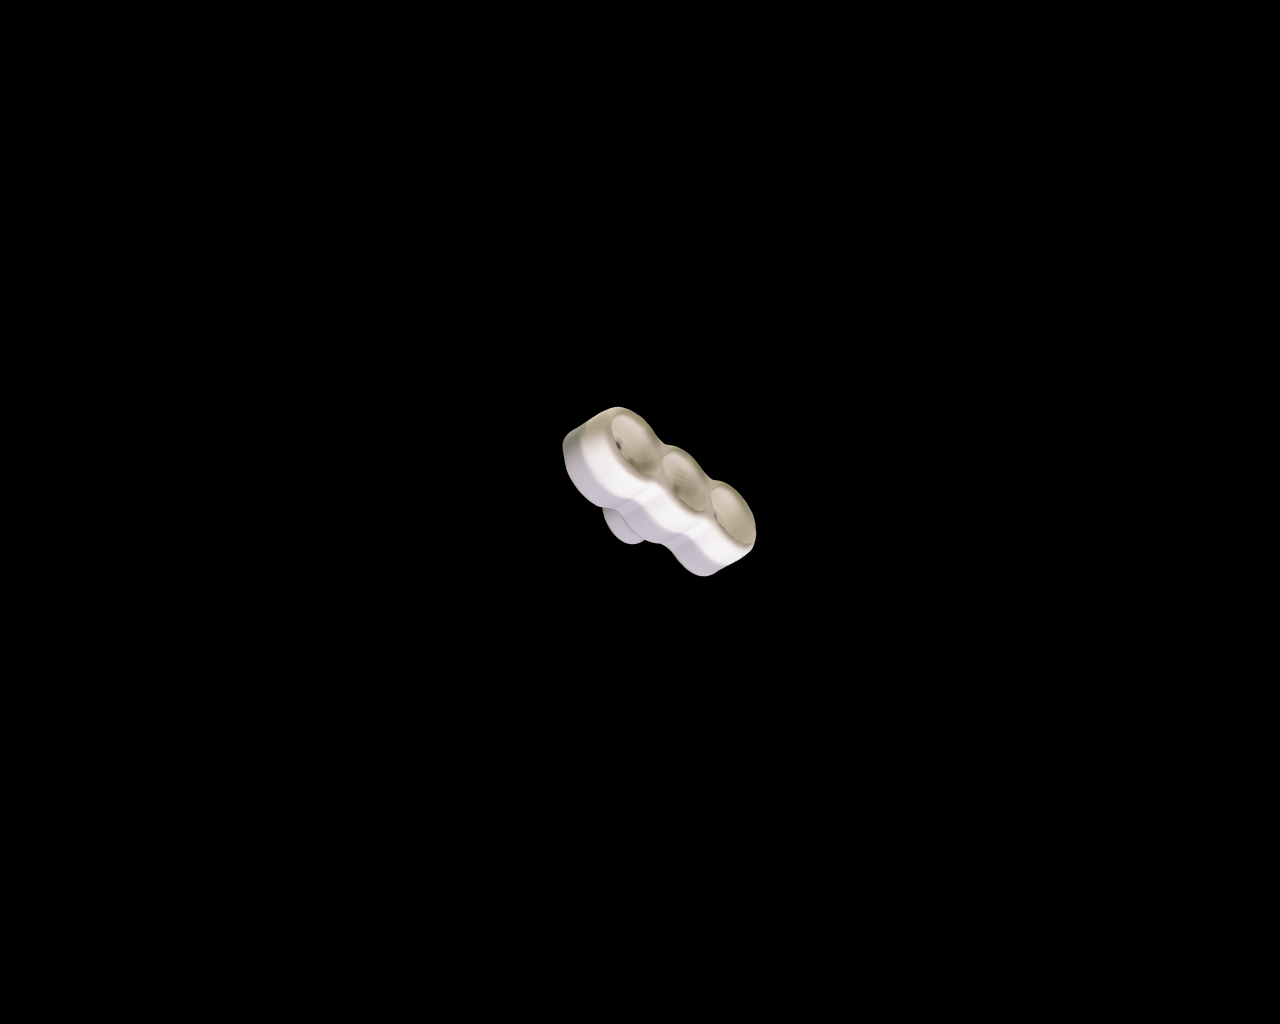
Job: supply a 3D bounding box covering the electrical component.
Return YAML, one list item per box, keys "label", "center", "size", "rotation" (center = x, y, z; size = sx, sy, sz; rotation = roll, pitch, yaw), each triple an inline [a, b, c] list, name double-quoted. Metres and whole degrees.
- label: "electrical component"
  center: [0.001, -0.003, 0.650]
  size: [0.073, 0.052, 0.138]
  rotation: [-30, -49, 31]
